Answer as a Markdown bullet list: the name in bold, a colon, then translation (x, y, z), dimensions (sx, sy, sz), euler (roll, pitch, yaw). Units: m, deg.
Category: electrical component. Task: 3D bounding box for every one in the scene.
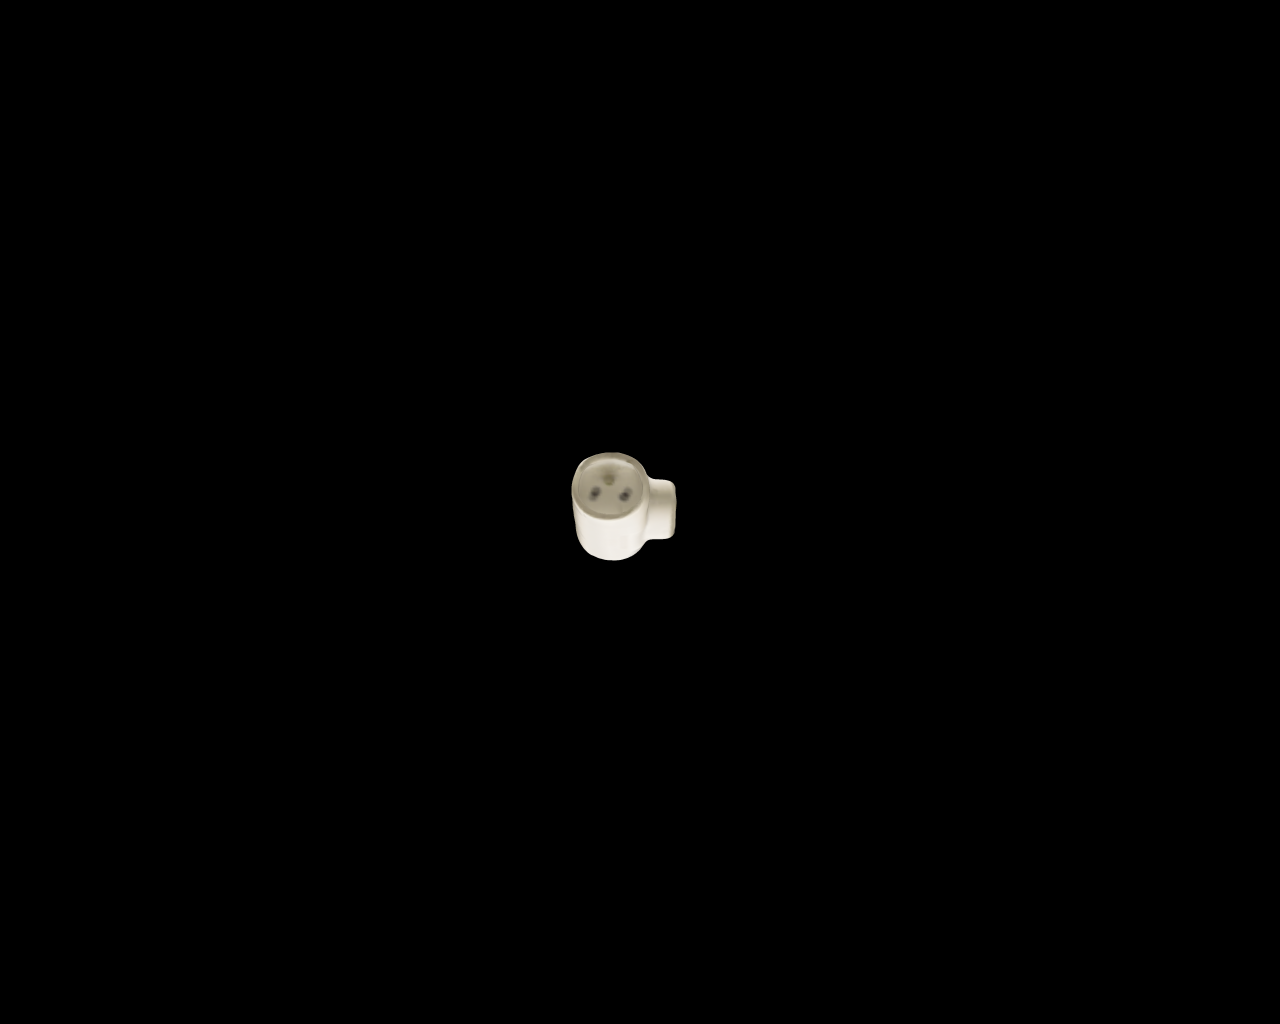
- **electrical component**: translation (0.001, -0.003, 0.650), dimensions (0.079, 0.043, 0.077), euler (0, -21, 0)
